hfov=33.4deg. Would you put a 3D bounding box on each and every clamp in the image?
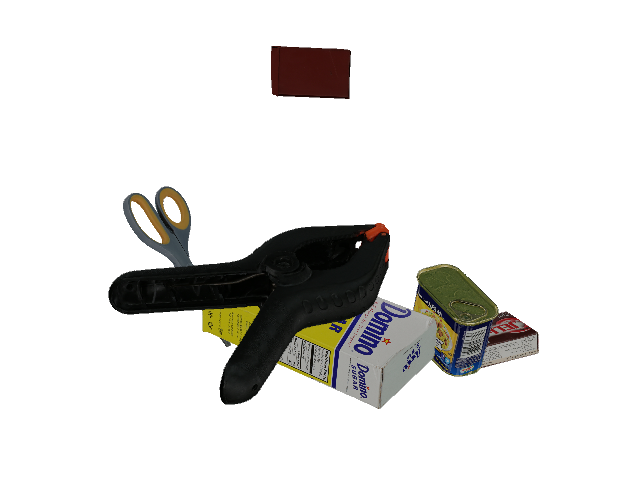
[{"bbox_3d":[-0.020,0.034,0.604,0.171,0.039,0.120,-19,43,-26],"label":"clamp"}]

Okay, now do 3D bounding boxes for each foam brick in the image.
[{"bbox_3d":[-0.011,-0.176,1.118,0.078,0.051,0.053,1,11,-10],"label":"foam brick"}]

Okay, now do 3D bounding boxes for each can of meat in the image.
[{"bbox_3d":[0.146,0.090,1.192,0.057,0.084,0.102,-14,40,-27],"label":"can of meat"}]

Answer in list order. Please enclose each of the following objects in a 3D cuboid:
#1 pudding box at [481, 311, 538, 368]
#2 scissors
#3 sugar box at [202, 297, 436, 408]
[{"bbox_3d":[0.241,0.143,1.525,0.113,0.039,0.090,-14,19,-16],"label":"pudding box"},{"bbox_3d":[-0.148,0.019,1.221,0.016,0.201,0.096,-28,17,39],"label":"scissors"},{"bbox_3d":[-0.002,0.069,0.879,0.176,0.048,0.093,17,31,28],"label":"sugar box"}]
